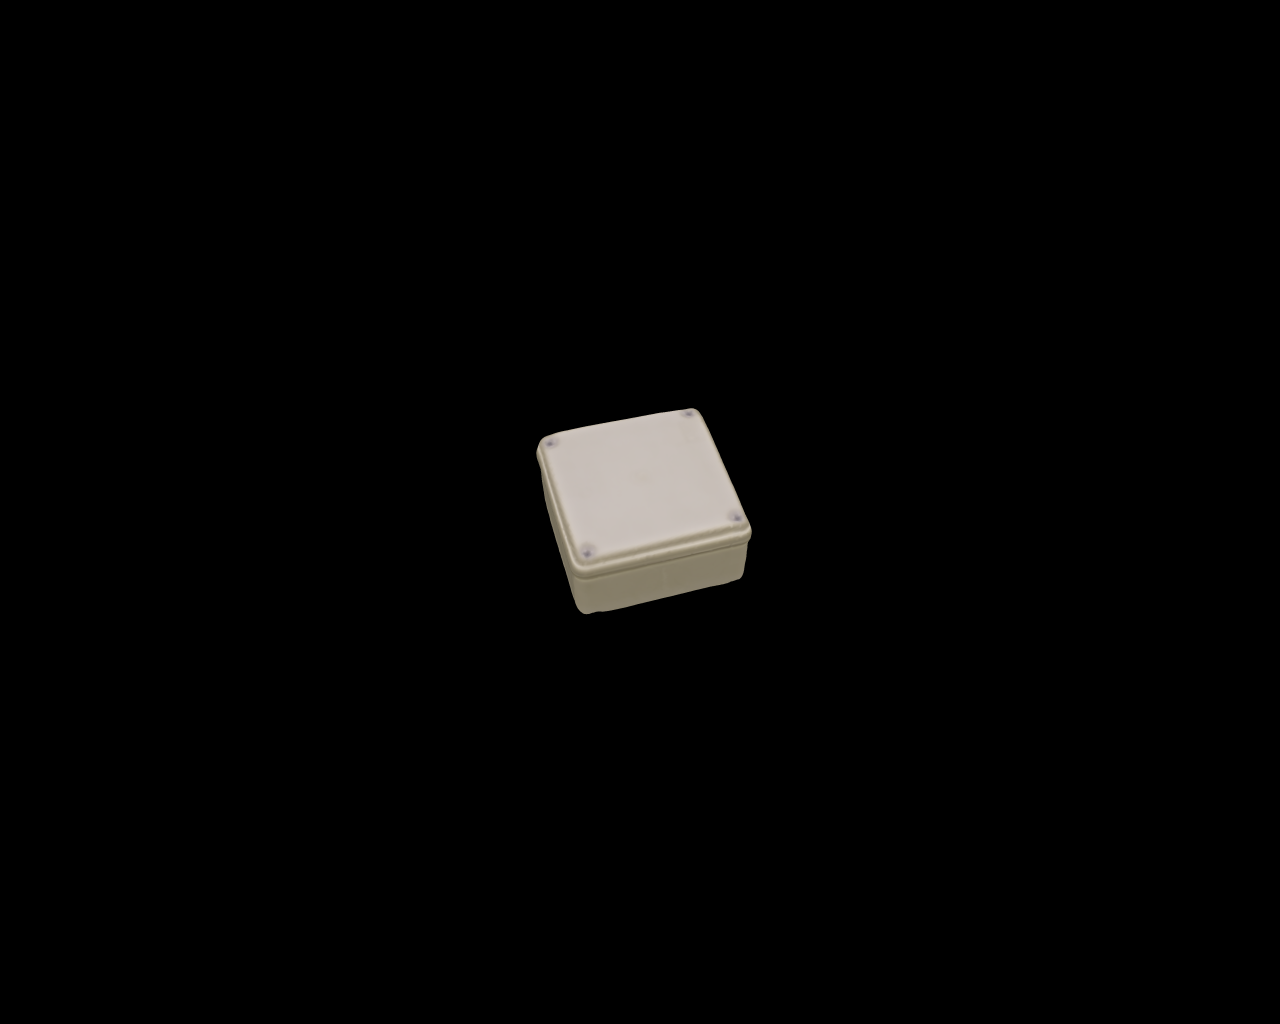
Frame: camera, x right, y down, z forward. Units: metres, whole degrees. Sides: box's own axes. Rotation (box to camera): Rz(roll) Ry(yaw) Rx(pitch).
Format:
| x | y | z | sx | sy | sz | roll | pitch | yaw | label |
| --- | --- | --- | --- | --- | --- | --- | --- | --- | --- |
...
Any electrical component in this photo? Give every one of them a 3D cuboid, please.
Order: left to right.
| x | y | z | sx | sy | sz | roll | pitch | yaw | label |
| --- | --- | --- | --- | --- | --- | --- | --- | --- | --- |
| 0.001 | -0.003 | 0.650 | 0.109 | 0.109 | 0.056 | -12 | -39 | -10 | electrical component |
